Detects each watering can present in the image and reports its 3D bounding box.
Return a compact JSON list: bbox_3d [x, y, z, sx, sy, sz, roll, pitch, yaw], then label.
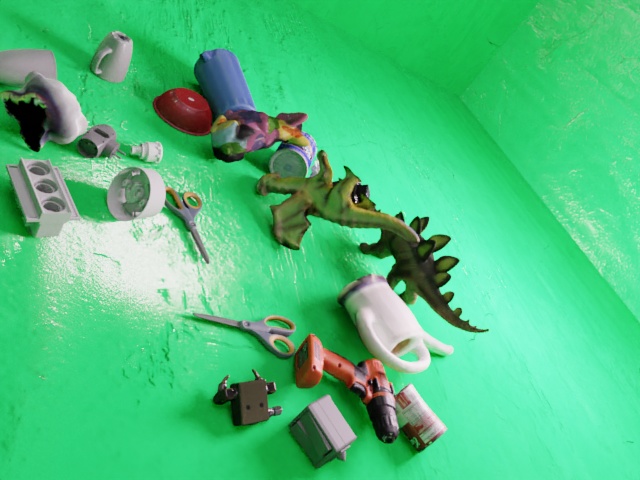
[{"bbox_3d":[0.163,0.181,1.099,0.346,0.103,0.228,13,37,-56],"label":"watering can"}]

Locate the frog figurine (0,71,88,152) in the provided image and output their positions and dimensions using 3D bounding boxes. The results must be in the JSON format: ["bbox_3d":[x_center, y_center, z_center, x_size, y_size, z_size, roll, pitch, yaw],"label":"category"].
[{"bbox_3d":[-0.496,-0.254,0.974,0.136,0.121,0.163,46,27,-13],"label":"frog figurine"}]

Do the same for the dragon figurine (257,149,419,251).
[{"bbox_3d":[0.004,-0.060,1.190,0.245,0.119,0.416,-39,58,-15],"label":"dragon figurine"}]
